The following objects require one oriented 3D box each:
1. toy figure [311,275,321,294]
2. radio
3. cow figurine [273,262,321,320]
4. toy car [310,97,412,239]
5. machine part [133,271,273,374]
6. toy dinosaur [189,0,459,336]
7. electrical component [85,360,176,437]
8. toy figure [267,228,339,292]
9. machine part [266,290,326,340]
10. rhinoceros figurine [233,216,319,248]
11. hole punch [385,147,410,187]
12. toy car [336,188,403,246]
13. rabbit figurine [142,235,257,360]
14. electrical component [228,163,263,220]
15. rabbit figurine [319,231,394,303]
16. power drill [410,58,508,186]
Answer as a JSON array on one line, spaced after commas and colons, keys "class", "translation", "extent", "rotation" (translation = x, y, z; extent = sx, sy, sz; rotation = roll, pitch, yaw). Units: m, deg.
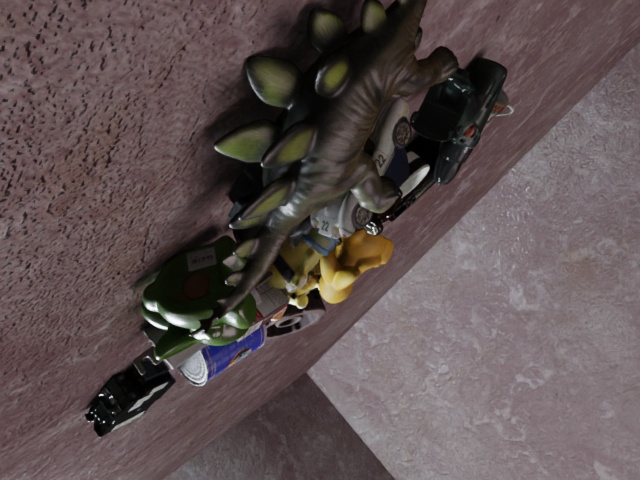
[{"class": "toy figure", "translation": [0.004, 0.092, 1.305], "extent": [0.154, 0.064, 0.057], "rotation": [-23, 112, -53]}, {"class": "radio", "translation": [0.199, -0.142, 1.077], "extent": [0.229, 0.073, 0.131], "rotation": [-41, 166, -2]}, {"class": "cow figurine", "translation": [-0.067, 0.105, 1.107], "extent": [0.167, 0.068, 0.098], "rotation": [-31, -162, -35]}, {"class": "toy car", "translation": [0.051, -0.095, 0.690], "extent": [0.056, 0.074, 0.201], "rotation": [34, 80, -44]}, {"class": "machine part", "translation": [-0.176, 0.114, 0.820], "extent": [0.243, 0.079, 0.079], "rotation": [-37, 166, -18]}, {"class": "toy dinosaur", "translation": [-0.004, -0.090, 0.542], "extent": [0.198, 0.105, 0.470], "rotation": [-1, 123, -46]}, {"class": "electrical component", "translation": [-0.317, 0.259, 0.917], "extent": [0.134, 0.058, 0.115], "rotation": [-47, 168, 18]}, {"class": "toy figure", "translation": [-0.026, 0.005, 0.894], "extent": [0.180, 0.089, 0.082], "rotation": [-53, 168, 9]}, {"class": "machine part", "translation": [-0.075, 0.170, 1.218], "extent": [0.179, 0.056, 0.179], "rotation": [-18, 158, -8]}, {"class": "rhinoceros figurine", "translation": [-0.037, -0.031, 0.764], "extent": [0.190, 0.073, 0.112], "rotation": [-26, 158, -49]}, {"class": "hole punch", "translation": [0.070, -0.111, 0.793], "extent": [0.142, 0.092, 0.115], "rotation": [-36, 162, -8]}, {"class": "toy car", "translation": [0.067, -0.045, 0.928], "extent": [0.089, 0.053, 0.202], "rotation": [-55, -164, -22]}, {"class": "rabbit figurine", "translation": [-0.150, 0.101, 0.711], "extent": [0.159, 0.121, 0.170], "rotation": [-23, 149, -6]}, {"class": "electrical component", "translation": [-0.071, -0.060, 0.631], "extent": [0.119, 0.048, 0.074], "rotation": [-27, 159, -46]}, {"class": "rabbit figurine", "translation": [0.057, 0.052, 1.061], "extent": [0.173, 0.122, 0.162], "rotation": [-60, 172, 8]}, {"class": "power drill", "translation": [0.226, -0.194, 0.894], "extent": [0.207, 0.086, 0.232], "rotation": [-3, 122, -56]}]
